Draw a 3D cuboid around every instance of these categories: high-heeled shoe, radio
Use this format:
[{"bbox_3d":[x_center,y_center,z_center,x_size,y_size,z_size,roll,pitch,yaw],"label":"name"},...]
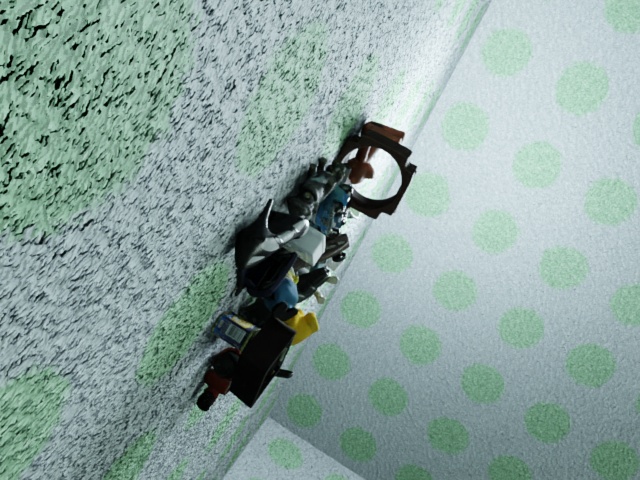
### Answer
[{"bbox_3d":[-0.092,0.010,1.061,0.145,0.086,0.248,-69,160,-9],"label":"high-heeled shoe"},{"bbox_3d":[-0.131,0.276,1.218,0.131,0.073,0.229,-49,170,-37],"label":"radio"}]

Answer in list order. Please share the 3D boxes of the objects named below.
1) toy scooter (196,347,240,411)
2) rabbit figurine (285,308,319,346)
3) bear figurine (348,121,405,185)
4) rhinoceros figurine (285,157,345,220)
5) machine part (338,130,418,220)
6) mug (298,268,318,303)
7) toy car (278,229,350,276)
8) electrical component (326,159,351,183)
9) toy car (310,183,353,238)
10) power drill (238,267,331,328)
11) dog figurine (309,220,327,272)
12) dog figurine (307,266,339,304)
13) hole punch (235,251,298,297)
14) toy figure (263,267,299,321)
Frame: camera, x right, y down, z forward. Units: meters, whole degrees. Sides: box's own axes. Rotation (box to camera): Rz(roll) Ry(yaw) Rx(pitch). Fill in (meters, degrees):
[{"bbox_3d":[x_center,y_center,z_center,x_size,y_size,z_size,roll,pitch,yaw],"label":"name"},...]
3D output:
[{"bbox_3d":[-0.241,0.339,1.364,0.183,0.075,0.135,-59,172,12],"label":"toy scooter"},{"bbox_3d":[-0.110,0.211,1.531,0.162,0.173,0.122,-26,-159,-18],"label":"rabbit figurine"},{"bbox_3d":[0.144,-0.229,1.519,0.120,0.132,0.195,-49,160,-66],"label":"bear figurine"},{"bbox_3d":[-0.015,-0.112,1.201,0.112,0.073,0.190,-53,178,35],"label":"rhinoceros figurine"},{"bbox_3d":[0.141,-0.174,1.427,0.201,0.201,0.087,-66,172,31],"label":"machine part"},{"bbox_3d":[-0.056,0.106,1.504,0.109,0.107,0.080,-30,155,-55],"label":"mug"},{"bbox_3d":[-0.017,0.035,1.341,0.053,0.202,0.089,-133,-151,-62],"label":"toy car"},{"bbox_3d":[0.041,-0.158,1.369,0.078,0.045,0.102,-5,139,-35],"label":"electrical component"},{"bbox_3d":[0.017,-0.078,1.316,0.162,0.103,0.109,-59,161,-55],"label":"toy car"},{"bbox_3d":[-0.098,0.150,1.355,0.232,0.086,0.207,-32,-176,30],"label":"power drill"},{"bbox_3d":[-0.003,-0.005,1.503,0.219,0.108,0.191,-55,168,-56],"label":"dog figurine"},{"bbox_3d":[-0.047,0.092,1.662,0.121,0.172,0.191,-47,-151,7],"label":"dog figurine"},{"bbox_3d":[-0.114,0.065,1.151,0.142,0.092,0.115,-60,176,-27],"label":"hole punch"},{"bbox_3d":[-0.097,0.109,1.224,0.180,0.089,0.082,-102,170,-52],"label":"toy figure"}]
